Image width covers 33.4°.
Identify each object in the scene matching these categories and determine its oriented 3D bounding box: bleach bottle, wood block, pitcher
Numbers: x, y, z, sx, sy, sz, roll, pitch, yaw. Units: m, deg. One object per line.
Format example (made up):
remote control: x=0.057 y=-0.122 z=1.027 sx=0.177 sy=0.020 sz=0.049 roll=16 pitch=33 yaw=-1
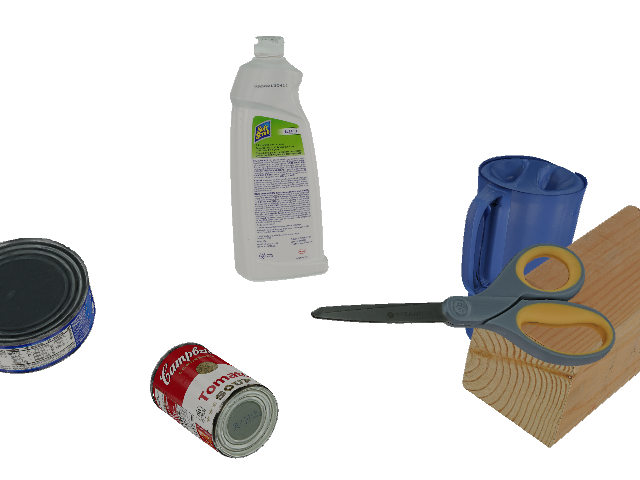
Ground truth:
bleach bottle: x=-0.044 y=-0.087 z=1.121 sx=0.102 sy=0.251 sz=0.068 roll=-6 pitch=16 yaw=-22
wood block: x=0.219 y=0.062 z=0.862 sx=0.205 sy=0.090 sz=0.091 roll=-28 pitch=48 yaw=-35
pitcher: x=0.245 y=0.024 z=1.355 sx=0.149 sy=0.243 sz=0.145 roll=5 pitch=24 yaw=1

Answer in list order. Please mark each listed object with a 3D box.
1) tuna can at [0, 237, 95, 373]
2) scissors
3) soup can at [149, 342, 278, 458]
tuna can: x=-0.185 y=0.040 z=0.667 sx=0.086 sy=0.086 sz=0.034 roll=0 pitch=-42 yaw=1
scissors: x=0.097 y=0.031 z=0.699 sx=0.201 sy=0.096 sz=0.016 roll=13 pitch=-34 yaw=-7
soup can: x=-0.093 y=0.138 z=0.923 sx=0.068 sy=0.068 sz=0.102 roll=0 pitch=16 yaw=-41
